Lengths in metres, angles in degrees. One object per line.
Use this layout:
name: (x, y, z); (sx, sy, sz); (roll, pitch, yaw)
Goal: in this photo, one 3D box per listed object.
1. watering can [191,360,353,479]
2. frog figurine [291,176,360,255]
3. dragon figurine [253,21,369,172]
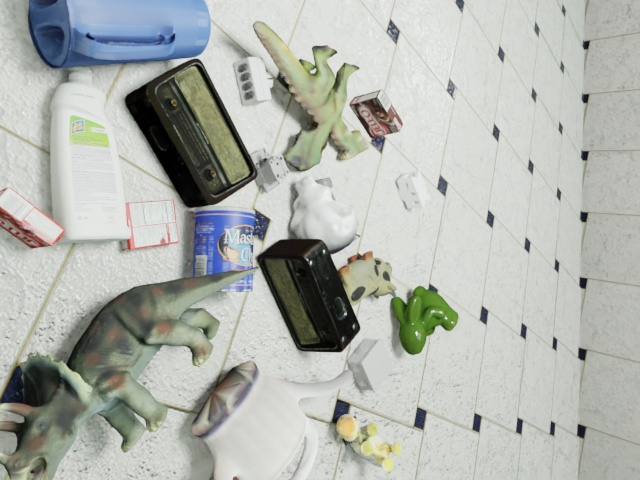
watering can: (-0.080, 0.304, 0.909); (0.223, 0.102, 0.355); (48, 45, -8)
frog figurine: (0.003, -0.053, 1.051); (0.125, 0.137, 0.157); (-47, 122, -58)
dragon figurine: (-0.018, -0.263, 1.071); (0.409, 0.122, 0.243); (8, 89, -52)
